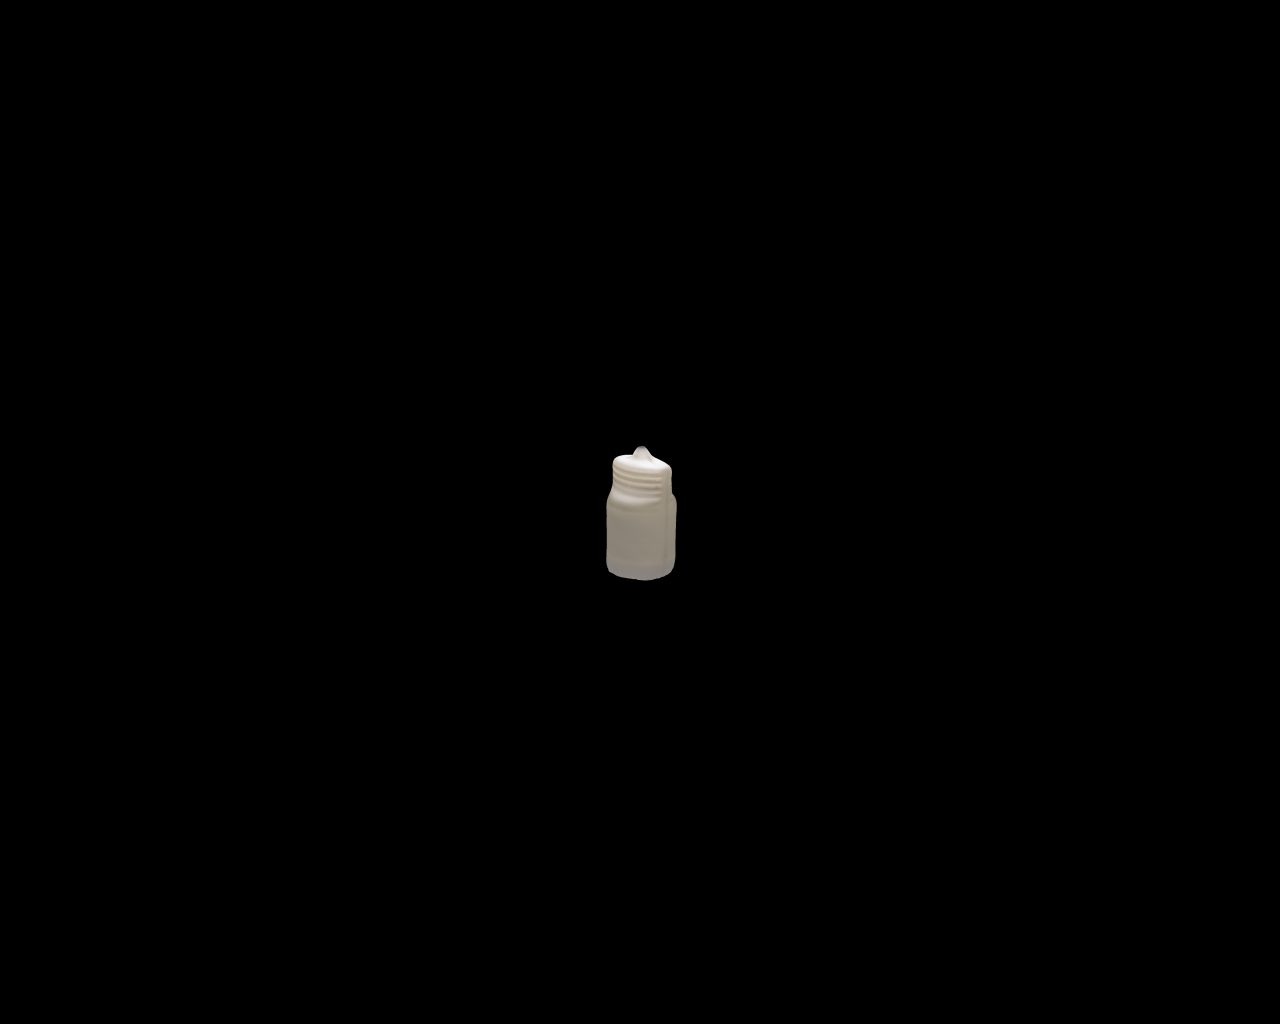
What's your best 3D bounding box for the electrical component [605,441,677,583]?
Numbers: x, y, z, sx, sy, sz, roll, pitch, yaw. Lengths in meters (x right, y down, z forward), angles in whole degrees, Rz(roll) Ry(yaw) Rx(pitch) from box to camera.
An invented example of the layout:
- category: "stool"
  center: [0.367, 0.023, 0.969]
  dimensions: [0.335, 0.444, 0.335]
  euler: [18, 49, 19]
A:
- category: "electrical component"
  center: [0.001, -0.003, 0.650]
  dimensions: [0.043, 0.080, 0.043]
  euler: [0, 19, 0]
